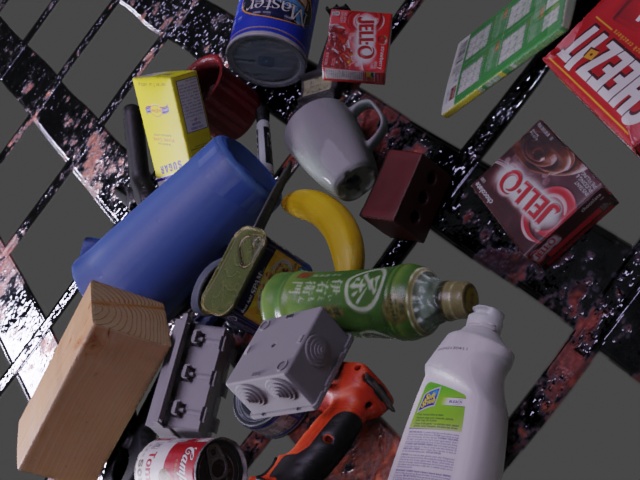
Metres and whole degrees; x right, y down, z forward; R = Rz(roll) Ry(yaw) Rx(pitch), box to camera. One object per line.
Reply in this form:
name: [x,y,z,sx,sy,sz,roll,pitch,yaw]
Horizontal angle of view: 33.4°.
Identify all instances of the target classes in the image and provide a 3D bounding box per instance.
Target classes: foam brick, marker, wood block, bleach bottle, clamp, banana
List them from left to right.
wood block: [-0.252,0.161,1.177,0.206,0.090,0.090,-60,25,20]
clamp: [-0.213,0.224,1.202,0.120,0.039,0.171,-24,45,52]
clamp: [-0.238,-0.050,1.404,0.165,0.036,0.210,112,146,-51]
marker: [-0.069,-0.122,1.319,0.020,0.020,0.121,-32,44,28]
banana: [0.007,-0.009,1.138,0.070,0.037,0.198,-44,39,14]
foam brick: [0.086,-0.044,1.066,0.051,0.053,0.078,9,71,50]
bleach bottle: [0.112,0.171,0.871,0.103,0.068,0.250,-4,58,45]

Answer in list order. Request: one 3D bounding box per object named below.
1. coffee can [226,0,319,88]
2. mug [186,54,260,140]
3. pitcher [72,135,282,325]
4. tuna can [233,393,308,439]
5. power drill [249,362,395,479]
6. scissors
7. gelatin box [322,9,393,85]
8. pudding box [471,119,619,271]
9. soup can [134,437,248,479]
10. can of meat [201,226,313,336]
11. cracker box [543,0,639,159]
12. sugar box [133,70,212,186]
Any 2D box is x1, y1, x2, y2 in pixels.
coffee can: [-0.057,-0.280,1.354,0.103,0.102,0.140,-17,51,39]
mug: [-0.138,-0.182,1.386,0.117,0.081,0.093,24,81,52]
pitcher: [-0.156,0.004,1.241,0.243,0.149,0.145,-43,25,13]
tuna can: [-0.047,0.155,1.077,0.086,0.033,0.086,-27,45,32]
power drill: [-0.029,0.196,0.966,0.185,0.057,0.187,-4,43,48]
scissors: [-0.066,0.016,1.178,0.016,0.096,0.201,7,51,51]
gelatin box: [0.044,-0.224,1.234,0.073,0.030,0.089,6,62,6]
pudding box: [0.199,-0.041,0.953,0.090,0.039,0.113,-44,39,14]
soup can: [-0.132,0.234,1.080,0.102,0.068,0.068,-11,55,43]
can of meat: [-0.064,0.050,1.132,0.058,0.083,0.102,14,74,51]
cracker box: [0.316,-0.179,0.903,0.214,0.072,0.164,-45,38,14]
sugar box: [-0.174,-0.119,1.319,0.094,0.048,0.176,9,114,50]
